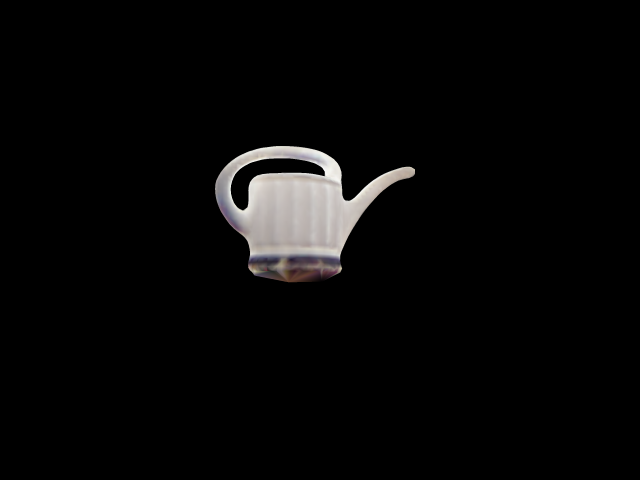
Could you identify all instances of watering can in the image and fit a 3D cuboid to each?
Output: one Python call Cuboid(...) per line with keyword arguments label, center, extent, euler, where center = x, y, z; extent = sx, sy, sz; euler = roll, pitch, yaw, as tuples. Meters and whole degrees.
Cuboid(label="watering can", center=(0.003, -0.043, 0.850), extent=(0.348, 0.226, 0.103), euler=(2, -9, -15))
